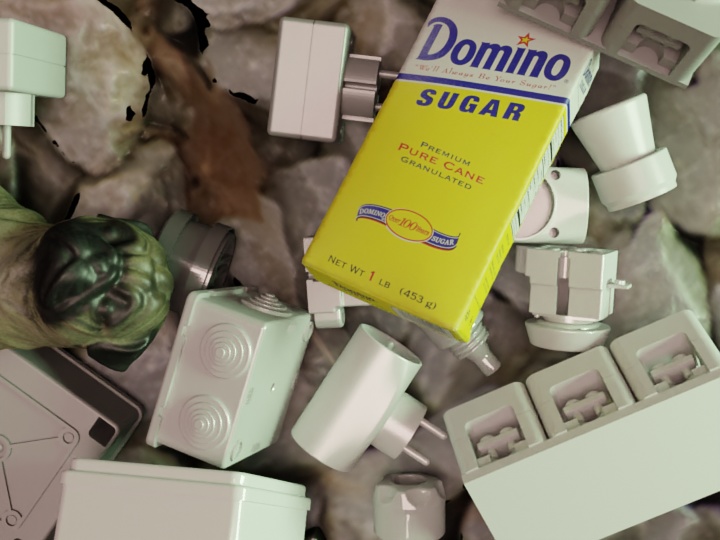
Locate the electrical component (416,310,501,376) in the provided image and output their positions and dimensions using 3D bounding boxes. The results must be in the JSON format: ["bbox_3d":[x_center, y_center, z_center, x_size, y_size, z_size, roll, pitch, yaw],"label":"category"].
[{"bbox_3d":[0.059,0.036,0.629,0.035,0.035,0.061,-40,94,7],"label":"electrical component"}]

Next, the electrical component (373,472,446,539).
[{"bbox_3d":[0.029,0.154,0.638,0.043,0.043,0.062,0,96,5],"label":"electrical component"}]

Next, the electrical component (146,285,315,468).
[{"bbox_3d":[-0.070,0.059,0.610,0.048,0.100,0.099,19,97,15],"label":"electrical component"}]

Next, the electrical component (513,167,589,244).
[{"bbox_3d":[0.089,-0.055,0.613,0.077,0.044,0.079,1,91,3],"label":"electrical component"}]

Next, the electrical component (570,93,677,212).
[{"bbox_3d":[0.149,-0.066,0.607,0.045,0.045,0.055,-22,94,6],"label":"electrical component"}]

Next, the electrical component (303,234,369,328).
[{"bbox_3d":[0.000,0.000,0.625,0.055,0.048,0.066,-3,95,12],"label":"electrical component"}]

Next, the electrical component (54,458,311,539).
[{"bbox_3d":[-0.096,0.141,0.602,0.109,0.109,0.056,1,76,17],"label":"electrical component"}]

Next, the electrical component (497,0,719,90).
[{"bbox_3d":[0.159,-0.203,0.550,0.105,0.060,0.186,24,73,2],"label":"electrical component"}]

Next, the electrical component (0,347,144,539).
[{"bbox_3d":[-0.206,0.100,0.646,0.109,0.056,0.108,36,97,0],"label":"electrical component"}]

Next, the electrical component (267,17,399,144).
[{"bbox_3d":[-0.009,-0.105,0.614,0.077,0.047,0.065,7,96,4],"label":"electrical component"}]

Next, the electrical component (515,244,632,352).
[{"bbox_3d":[0.120,0.016,0.614,0.066,0.048,0.055,6,98,25],"label":"electrical component"}]

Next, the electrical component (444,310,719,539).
[{"bbox_3d":[0.134,0.094,0.602,0.150,0.061,0.089,-24,127,6],"label":"electrical component"}]

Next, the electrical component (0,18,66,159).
[{"bbox_3d":[-0.205,-0.101,0.613,0.047,0.083,0.075,3,96,4],"label":"electrical component"}]

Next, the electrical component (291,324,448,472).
[{"bbox_3d":[0.013,0.085,0.633,0.079,0.043,0.077,33,97,1],"label":"electrical component"}]
